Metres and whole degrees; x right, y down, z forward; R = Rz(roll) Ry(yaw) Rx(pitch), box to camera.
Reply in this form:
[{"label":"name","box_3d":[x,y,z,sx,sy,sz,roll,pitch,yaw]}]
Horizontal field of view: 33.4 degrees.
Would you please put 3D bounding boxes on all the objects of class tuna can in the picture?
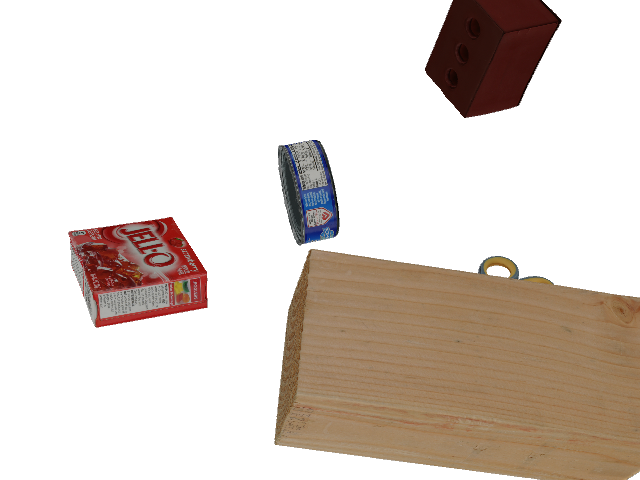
[{"label":"tuna can","box_3d":[-0.010,-0.041,0.898,0.033,0.086,0.086,-12,2,-8]}]

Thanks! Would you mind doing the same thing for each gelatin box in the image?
[{"label":"gelatin box","box_3d":[-0.120,0.018,0.695,0.073,0.030,0.089,-9,29,-19]}]

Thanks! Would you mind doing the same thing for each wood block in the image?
[{"label":"wood block","box_3d":[0.084,0.077,0.616,0.206,0.091,0.090,8,-29,-6]}]

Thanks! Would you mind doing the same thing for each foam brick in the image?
[{"label":"foam brick","box_3d":[0.114,-0.130,0.715,0.051,0.053,0.078,-18,-33,-29]}]

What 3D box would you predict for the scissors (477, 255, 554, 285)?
[{"label":"scissors","box_3d":[0.165,0.058,1.151,0.201,0.016,0.096,-9,40,-29]}]
